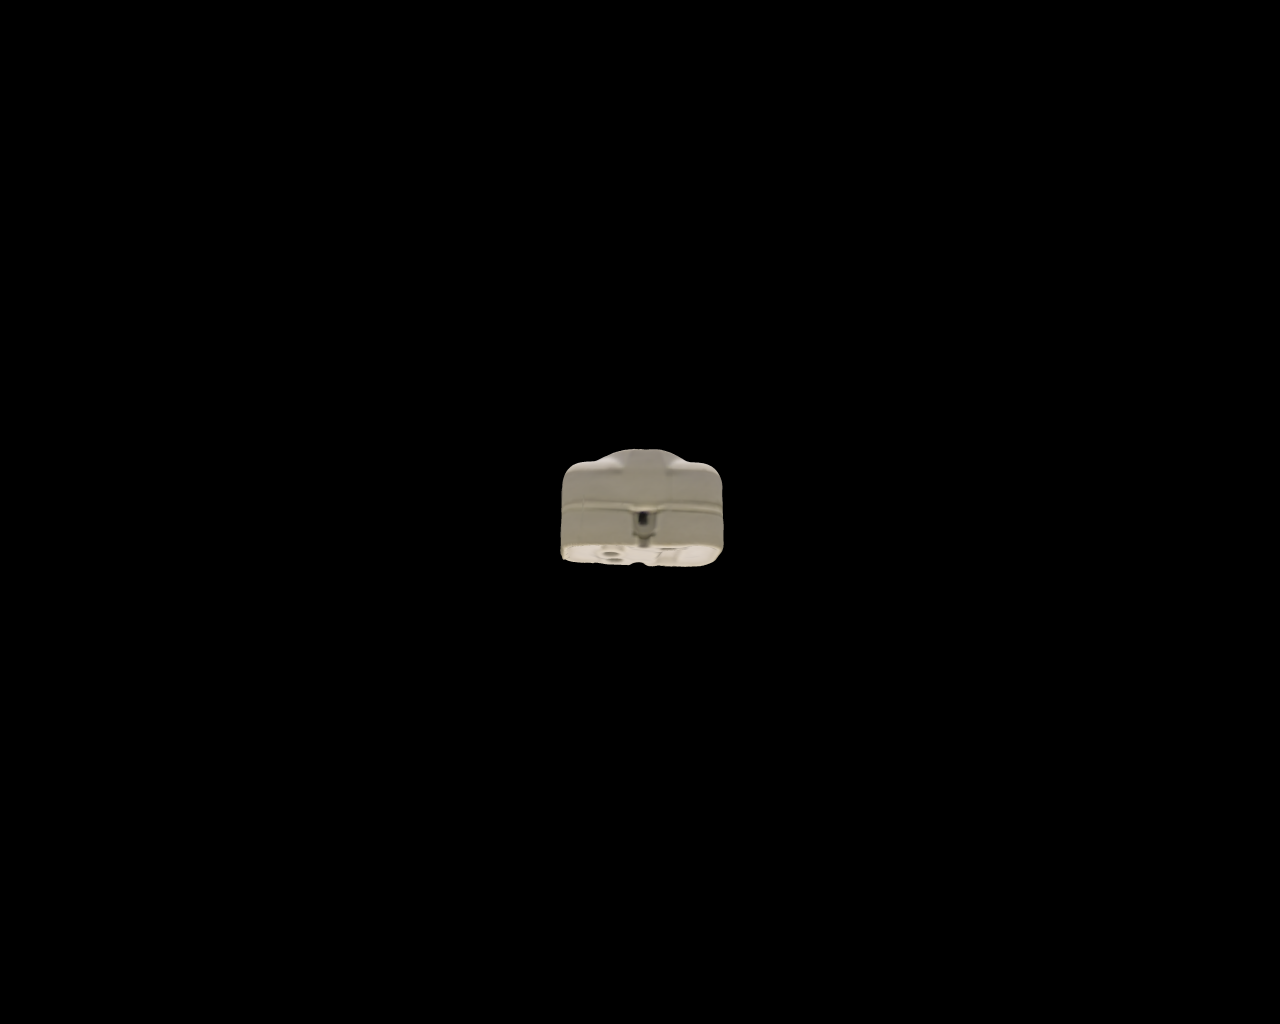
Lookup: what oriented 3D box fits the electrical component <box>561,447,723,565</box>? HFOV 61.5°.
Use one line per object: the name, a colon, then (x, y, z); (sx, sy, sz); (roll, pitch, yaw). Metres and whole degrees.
electrical component: (0.001, -0.003, 0.650); (0.095, 0.059, 0.053); (1, -15, -5)
